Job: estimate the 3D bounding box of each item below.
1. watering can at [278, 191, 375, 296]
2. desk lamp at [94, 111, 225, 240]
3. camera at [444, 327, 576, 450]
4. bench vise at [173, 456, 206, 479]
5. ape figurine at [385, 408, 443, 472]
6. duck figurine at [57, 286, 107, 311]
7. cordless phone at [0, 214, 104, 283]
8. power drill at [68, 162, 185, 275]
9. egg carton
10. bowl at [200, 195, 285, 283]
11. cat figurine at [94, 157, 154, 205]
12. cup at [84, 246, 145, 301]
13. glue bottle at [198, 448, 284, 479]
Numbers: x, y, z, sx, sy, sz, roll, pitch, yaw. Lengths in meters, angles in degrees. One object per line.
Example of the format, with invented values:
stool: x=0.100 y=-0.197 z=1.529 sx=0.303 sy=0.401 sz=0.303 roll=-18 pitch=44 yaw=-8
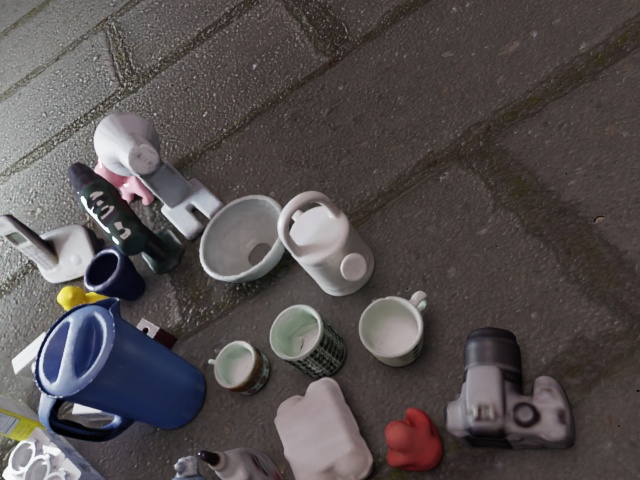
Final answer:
watering can: x=0.009 y=0.001 z=0.850 sx=0.172 sy=0.195 sz=0.101 roll=16 pitch=69 yaw=34
desk lamp: x=-0.311 y=-0.132 z=1.090 sx=0.118 sy=0.214 sz=0.202 roll=-47 pitch=51 yaw=-6
camera: x=0.223 y=0.174 z=0.688 sx=0.142 sy=0.101 sz=0.137 roll=-7 pitch=58 yaw=24
bench vise: x=-0.203 y=0.377 z=0.704 sx=0.121 sy=0.220 sz=0.207 roll=-26 pitch=52 yaw=11
ape figurine: x=0.109 y=0.247 z=0.707 sx=0.078 sy=0.092 sz=0.076 roll=-45 pitch=51 yaw=-5
duck figurine: x=-0.450 y=0.119 z=1.085 sx=0.104 sy=0.086 sz=0.077 roll=4 pitch=63 yaw=30
cordless phone: x=-0.539 y=0.003 z=1.142 sx=0.147 sy=0.186 sz=0.094 roll=-18 pitch=54 yaw=17
power drill: x=-0.352 y=-0.030 z=1.050 sx=0.075 sy=0.209 sz=0.228 roll=-45 pitch=51 yaw=-5
egg carton: x=0.003 y=0.266 z=0.765 sx=0.107 sy=0.070 sz=0.150 roll=-34 pitch=51 yaw=4
bowl: x=-0.119 y=0.009 z=0.990 sx=0.167 sy=0.075 sz=0.167 roll=-13 pitch=55 yaw=20
cat figurine: x=-0.420 y=-0.132 z=1.209 sx=0.127 sy=0.118 sz=0.067 roll=3 pitch=62 yaw=29
cup: x=-0.369 y=0.062 z=1.074 sx=0.091 sy=0.095 sz=0.118 roll=8 pitch=65 yaw=31
glue bottle: x=-0.103 y=0.295 z=0.735 sx=0.037 sy=0.174 sz=0.078 roll=-46 pitch=51 yaw=-5
